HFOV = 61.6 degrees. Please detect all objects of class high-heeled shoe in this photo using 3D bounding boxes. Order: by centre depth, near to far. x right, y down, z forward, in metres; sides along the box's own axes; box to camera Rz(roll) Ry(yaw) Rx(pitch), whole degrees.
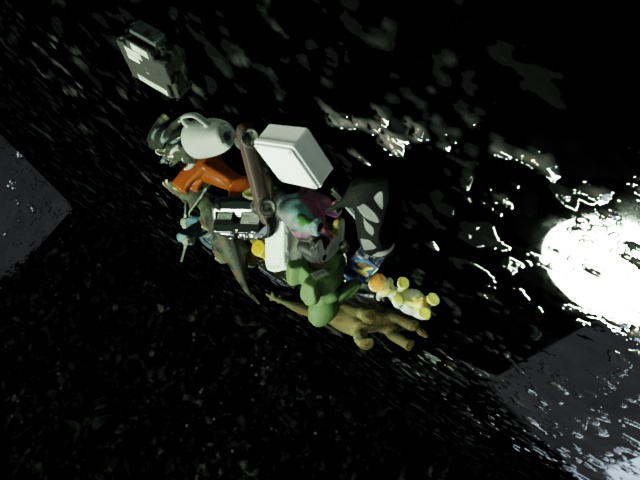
[{"bbox_3d":[0.122,-0.043,1.008,0.145,0.086,0.248,-22,146,33],"label":"high-heeled shoe"}]

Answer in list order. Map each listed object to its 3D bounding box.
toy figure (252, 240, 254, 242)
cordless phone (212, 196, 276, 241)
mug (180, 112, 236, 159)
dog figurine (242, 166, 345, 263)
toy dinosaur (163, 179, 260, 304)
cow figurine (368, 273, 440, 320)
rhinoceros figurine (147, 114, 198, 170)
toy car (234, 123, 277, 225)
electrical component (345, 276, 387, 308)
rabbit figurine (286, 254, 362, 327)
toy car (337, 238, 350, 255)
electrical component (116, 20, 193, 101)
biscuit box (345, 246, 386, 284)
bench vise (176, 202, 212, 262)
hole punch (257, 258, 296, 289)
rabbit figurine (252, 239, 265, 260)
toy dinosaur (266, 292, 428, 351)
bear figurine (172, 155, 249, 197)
[{"bbox_3d":[-0.241,0.015,1.699,0.089,0.082,0.180,30,160,-23],"label":"toy figure"},{"bbox_3d":[-0.165,-0.030,1.267,0.147,0.088,0.184,2,161,12],"label":"cordless phone"},{"bbox_3d":[-0.231,-0.223,1.113,0.107,0.081,0.109,2,139,39],"label":"mug"},{"bbox_3d":[-0.059,-0.063,1.151,0.219,0.108,0.191,30,148,27],"label":"dog figurine"},{"bbox_3d":[-0.253,-0.021,1.412,0.405,0.131,0.192,55,175,9],"label":"toy dinosaur"},{"bbox_3d":[0.191,0.131,1.272,0.167,0.068,0.098,28,167,6],"label":"cow figurine"},{"bbox_3d":[-0.335,-0.222,1.227,0.191,0.112,0.073,28,160,42],"label":"rhinoceros figurine"},{"bbox_3d":[-0.123,-0.130,1.054,0.089,0.053,0.202,-171,65,-70],"label":"toy car"},{"bbox_3d":[0.118,0.119,1.356,0.119,0.075,0.047,10,149,43],"label":"electrical component"},{"bbox_3d":[0.006,0.114,1.225,0.121,0.159,0.170,33,140,39],"label":"rabbit figurine"},{"bbox_3d":[-0.003,-0.004,1.290,0.202,0.056,0.073,5,139,53],"label":"toy car"},{"bbox_3d":[-0.301,-0.332,0.982,0.115,0.058,0.134,30,161,7],"label":"electrical component"},{"bbox_3d":[0.102,0.050,1.233,0.059,0.063,0.202,35,161,3],"label":"biscuit box"},{"bbox_3d":[-0.350,-0.033,1.591,0.224,0.240,0.128,18,114,16],"label":"bench vise"},{"bbox_3d":[-0.109,0.067,1.560,0.142,0.116,0.092,35,169,0],"label":"hole punch"},{"bbox_3d":[-0.114,0.005,1.455,0.162,0.122,0.173,38,177,-39],"label":"rabbit figurine"},{"bbox_3d":[0.092,0.202,1.405,0.471,0.105,0.199,17,-174,-28],"label":"toy dinosaur"},{"bbox_3d":[-0.224,-0.123,1.270,0.196,0.132,0.120,39,-169,-2],"label":"bear figurine"}]
